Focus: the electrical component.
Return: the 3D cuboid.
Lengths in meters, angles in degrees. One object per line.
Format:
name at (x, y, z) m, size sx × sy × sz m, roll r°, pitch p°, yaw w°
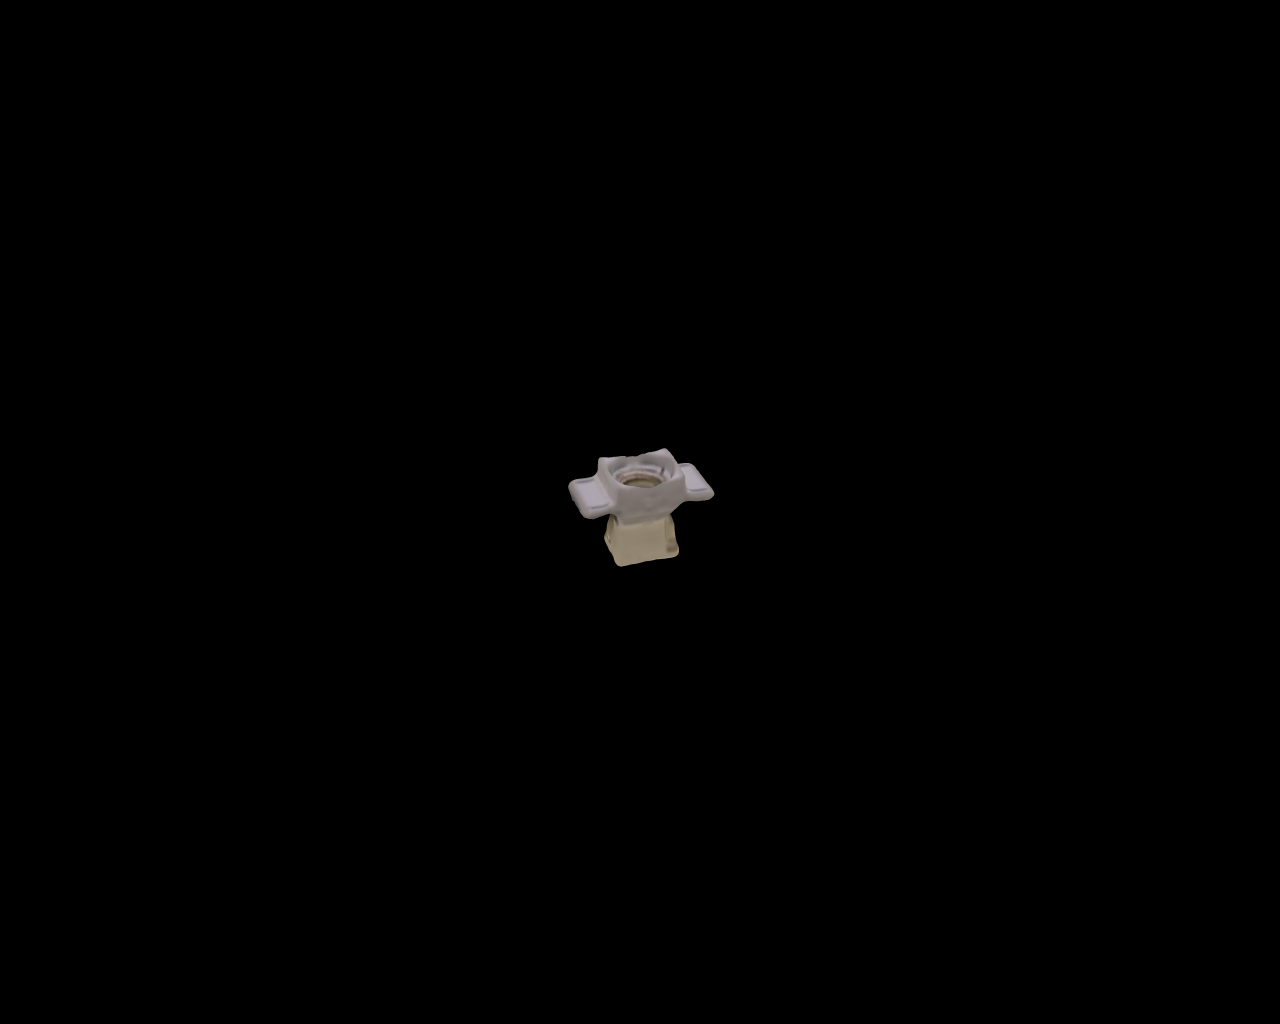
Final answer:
electrical component at (0.001, -0.003, 0.650) m, size 0.081 × 0.063 × 0.042 m, roll -8°, pitch 32°, yaw -14°
